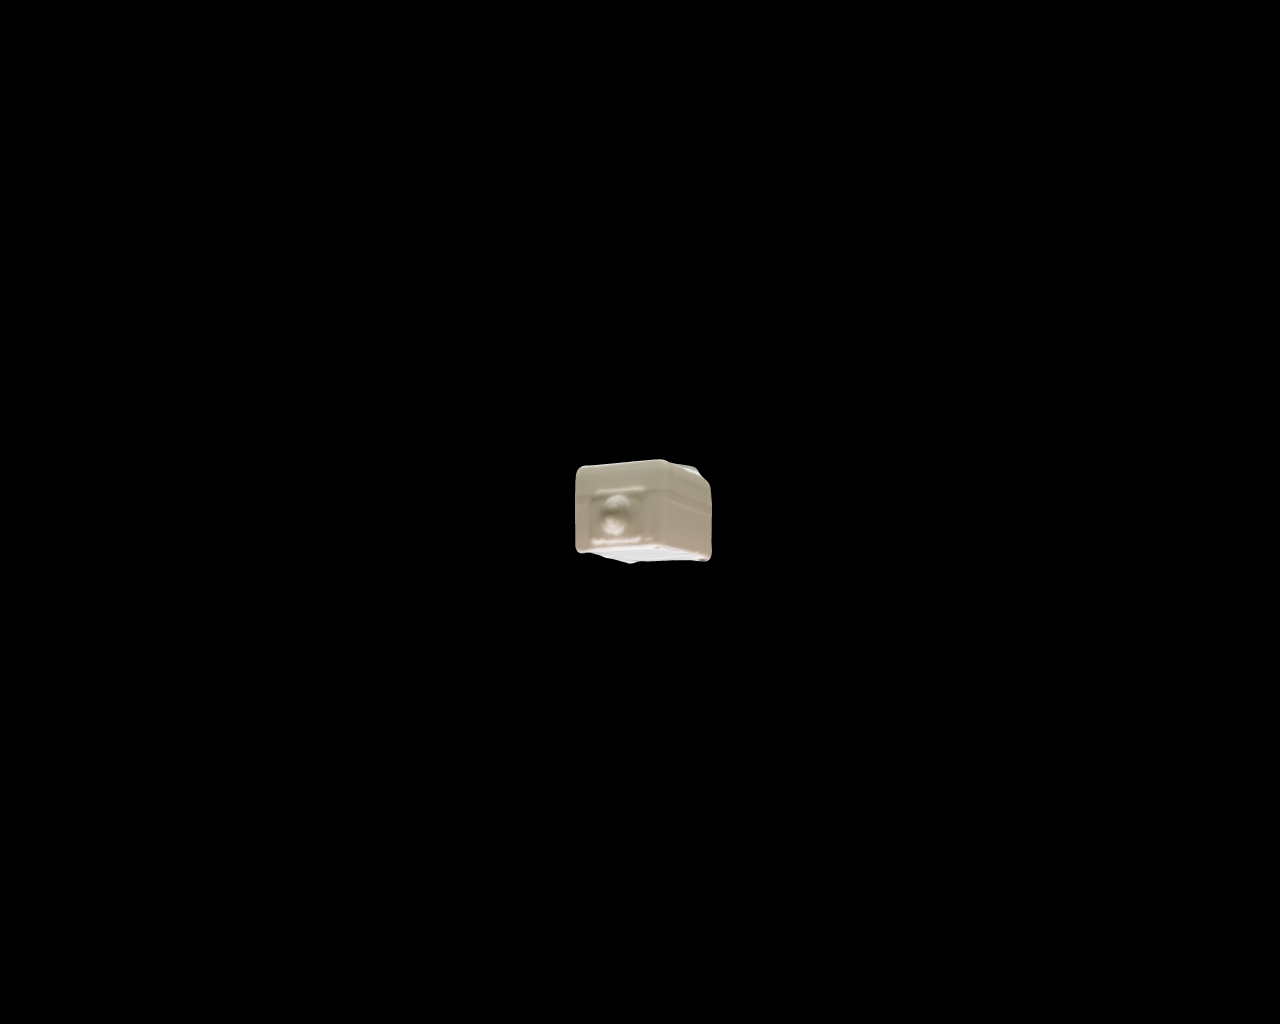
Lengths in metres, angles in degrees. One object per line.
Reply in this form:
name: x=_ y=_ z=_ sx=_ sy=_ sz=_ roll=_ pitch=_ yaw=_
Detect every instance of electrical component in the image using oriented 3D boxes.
electrical component: x=0.001 y=-0.003 z=0.650 sx=0.062 sy=0.061 sz=0.096 roll=-4 pitch=-10 yaw=23
